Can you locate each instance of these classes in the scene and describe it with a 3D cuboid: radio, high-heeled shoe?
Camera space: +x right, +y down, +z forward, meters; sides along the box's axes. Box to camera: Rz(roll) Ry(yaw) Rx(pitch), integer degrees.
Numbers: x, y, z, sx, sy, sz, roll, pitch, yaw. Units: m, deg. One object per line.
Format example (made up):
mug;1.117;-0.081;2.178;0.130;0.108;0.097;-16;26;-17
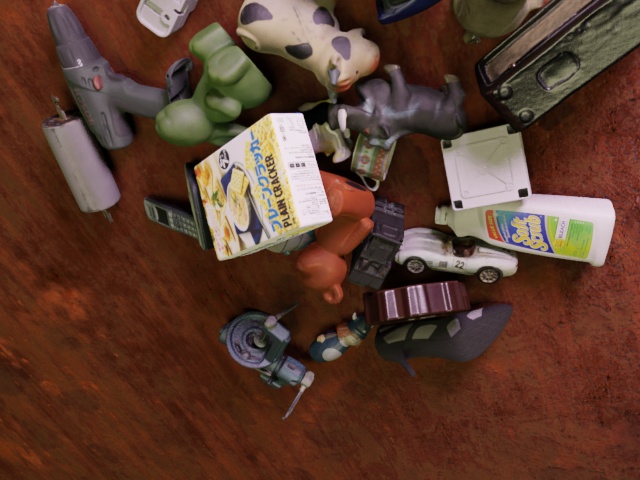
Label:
radio;0.298;-0.238;0.636;0.073;0.131;0.229;40;126;-16
high-heeled shoe;0.224;0.162;1.006;0.249;0.145;0.086;-30;122;0

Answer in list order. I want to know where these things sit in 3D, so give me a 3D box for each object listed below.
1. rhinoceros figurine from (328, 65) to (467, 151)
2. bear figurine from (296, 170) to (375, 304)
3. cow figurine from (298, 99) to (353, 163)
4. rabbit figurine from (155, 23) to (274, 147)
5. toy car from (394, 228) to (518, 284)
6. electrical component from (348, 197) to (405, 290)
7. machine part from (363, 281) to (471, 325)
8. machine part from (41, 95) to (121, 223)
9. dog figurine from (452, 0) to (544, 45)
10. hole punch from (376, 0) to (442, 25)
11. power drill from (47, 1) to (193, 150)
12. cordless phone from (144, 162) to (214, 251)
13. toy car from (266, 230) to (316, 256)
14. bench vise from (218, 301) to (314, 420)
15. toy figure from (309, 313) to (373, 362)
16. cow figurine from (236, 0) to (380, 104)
rhinoceros figurine;0.106;-0.177;0.744;0.190;0.073;0.112;4;93;6
bear figurine;0.002;-0.002;0.828;0.120;0.132;0.195;42;113;38
cow figurine;-0.038;-0.154;0.833;0.167;0.068;0.098;-13;114;20
rabbit figurine;-0.162;-0.203;0.791;0.170;0.121;0.159;-40;154;6
toy car;0.219;0.022;0.882;0.202;0.073;0.056;8;130;10
electrical component;0.089;0.013;0.884;0.058;0.115;0.134;21;126;-4
machine part;0.161;0.106;0.909;0.179;0.179;0.056;-12;78;23
machine part;-0.419;-0.137;0.949;0.079;0.079;0.242;-2;124;17
dog figurine;0.204;-0.279;0.597;0.121;0.191;0.172;11;128;8
hole punch;0.110;-0.327;0.634;0.116;0.142;0.092;-5;148;5
power drill;-0.302;-0.246;0.835;0.207;0.086;0.231;4;127;9
cordless phone;-0.247;-0.073;0.952;0.184;0.089;0.146;17;130;26
toy car;-0.073;-0.034;0.908;0.162;0.103;0.109;25;127;-5
bench vise;-0.098;0.218;1.072;0.224;0.129;0.240;41;147;9
toy figure;0.046;0.197;1.070;0.154;0.058;0.064;-36;152;33
cow figurine;-0.015;-0.263;0.706;0.195;0.127;0.085;18;170;2
